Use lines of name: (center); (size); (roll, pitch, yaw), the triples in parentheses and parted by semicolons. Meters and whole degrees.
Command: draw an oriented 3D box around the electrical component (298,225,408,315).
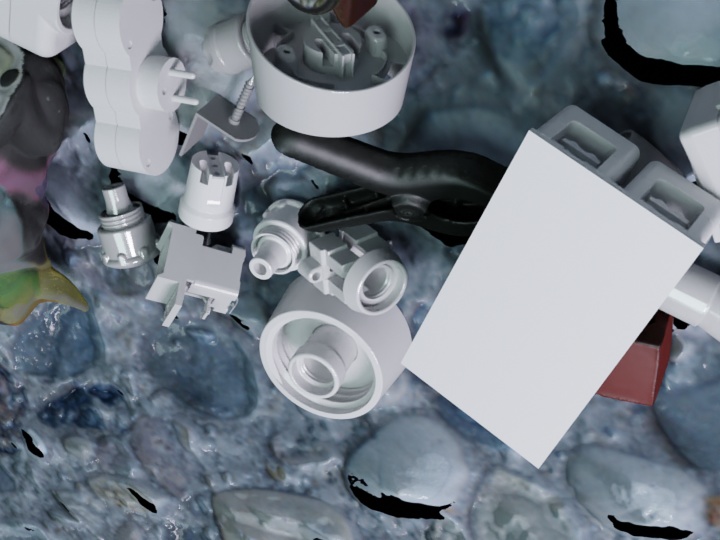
electrical component: (0.000, 0.000, 0.734); (0.055, 0.066, 0.048); (38, 142, 45)

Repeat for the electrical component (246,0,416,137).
electrical component: (-0.017, -0.127, 0.636); (0.099, 0.099, 0.064); (18, 135, 15)

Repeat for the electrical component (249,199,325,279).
electrical component: (-0.056, -0.017, 0.754); (0.048, 0.062, 0.048); (14, 128, 18)

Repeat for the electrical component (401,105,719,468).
electrical component: (0.113, 0.011, 0.621); (0.105, 0.060, 0.186); (37, 131, 14)

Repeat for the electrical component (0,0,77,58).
electrical component: (-0.210, -0.194, 0.713); (0.059, 0.053, 0.095); (26, 131, 8)

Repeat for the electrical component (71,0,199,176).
electrical component: (-0.142, -0.127, 0.727); (0.074, 0.052, 0.138); (12, 127, 19)

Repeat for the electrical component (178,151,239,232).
electrical component: (-0.107, -0.057, 0.768); (0.040, 0.040, 0.046); (24, 125, 10)

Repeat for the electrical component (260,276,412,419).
electrical component: (-0.023, 0.061, 0.794); (0.108, 0.060, 0.108); (14, 128, 18)

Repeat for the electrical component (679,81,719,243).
electrical component: (0.211, -0.065, 0.583); (0.061, 0.061, 0.096); (-17, 113, 35)

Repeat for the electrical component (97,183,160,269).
electrical component: (-0.179, -0.035, 0.818); (0.048, 0.048, 0.062); (0, 115, 27)

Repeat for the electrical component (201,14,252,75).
electrical component: (-0.069, -0.147, 0.687); (0.061, 0.035, 0.035); (-11, 117, 30)

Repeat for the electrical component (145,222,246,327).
electrical component: (-0.120, 0.001, 0.794); (0.064, 0.081, 0.042); (16, 151, -18)

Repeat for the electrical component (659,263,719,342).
electrical component: (0.216, 0.021, 0.657); (0.065, 0.044, 0.044); (28, 131, 13)

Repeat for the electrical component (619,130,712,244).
electrical component: (0.156, -0.032, 0.647); (0.077, 0.044, 0.079); (48, 130, -10)
